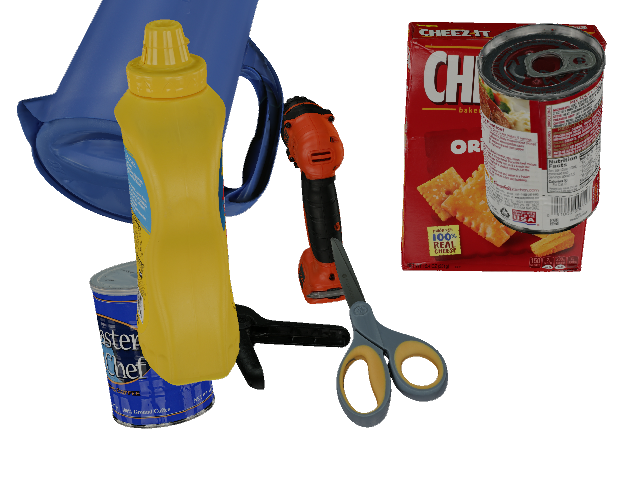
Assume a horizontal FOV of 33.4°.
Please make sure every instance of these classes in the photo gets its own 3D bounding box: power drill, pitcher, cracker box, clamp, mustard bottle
[{"bbox_3d":[-0.006,-0.044,1.071,0.057,0.188,0.184,-10,21,-3],"label":"power drill"},{"bbox_3d":[-0.110,-0.137,0.821,0.145,0.242,0.149,0,-33,23],"label":"pitcher"},{"bbox_3d":[0.155,-0.079,0.938,0.164,0.214,0.072,1,24,3],"label":"cracker box"},{"bbox_3d":[-0.093,0.112,1.237,0.210,0.036,0.164,14,22,29],"label":"clamp"},{"bbox_3d":[-0.078,-0.024,0.580,0.058,0.192,0.096,-7,28,-11],"label":"mustard bottle"}]

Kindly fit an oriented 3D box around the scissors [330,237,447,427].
[{"bbox_3d":[0.053,0.065,0.871,0.096,0.201,0.016,-4,-45,7],"label":"scissors"}]

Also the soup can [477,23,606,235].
[{"bbox_3d":[0.126,-0.062,0.607,0.068,0.102,0.068,-7,43,6],"label":"soup can"}]

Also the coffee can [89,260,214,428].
[{"bbox_3d":[-0.162,0.097,1.039,0.103,0.140,0.103,-6,14,1],"label":"coffee can"}]
